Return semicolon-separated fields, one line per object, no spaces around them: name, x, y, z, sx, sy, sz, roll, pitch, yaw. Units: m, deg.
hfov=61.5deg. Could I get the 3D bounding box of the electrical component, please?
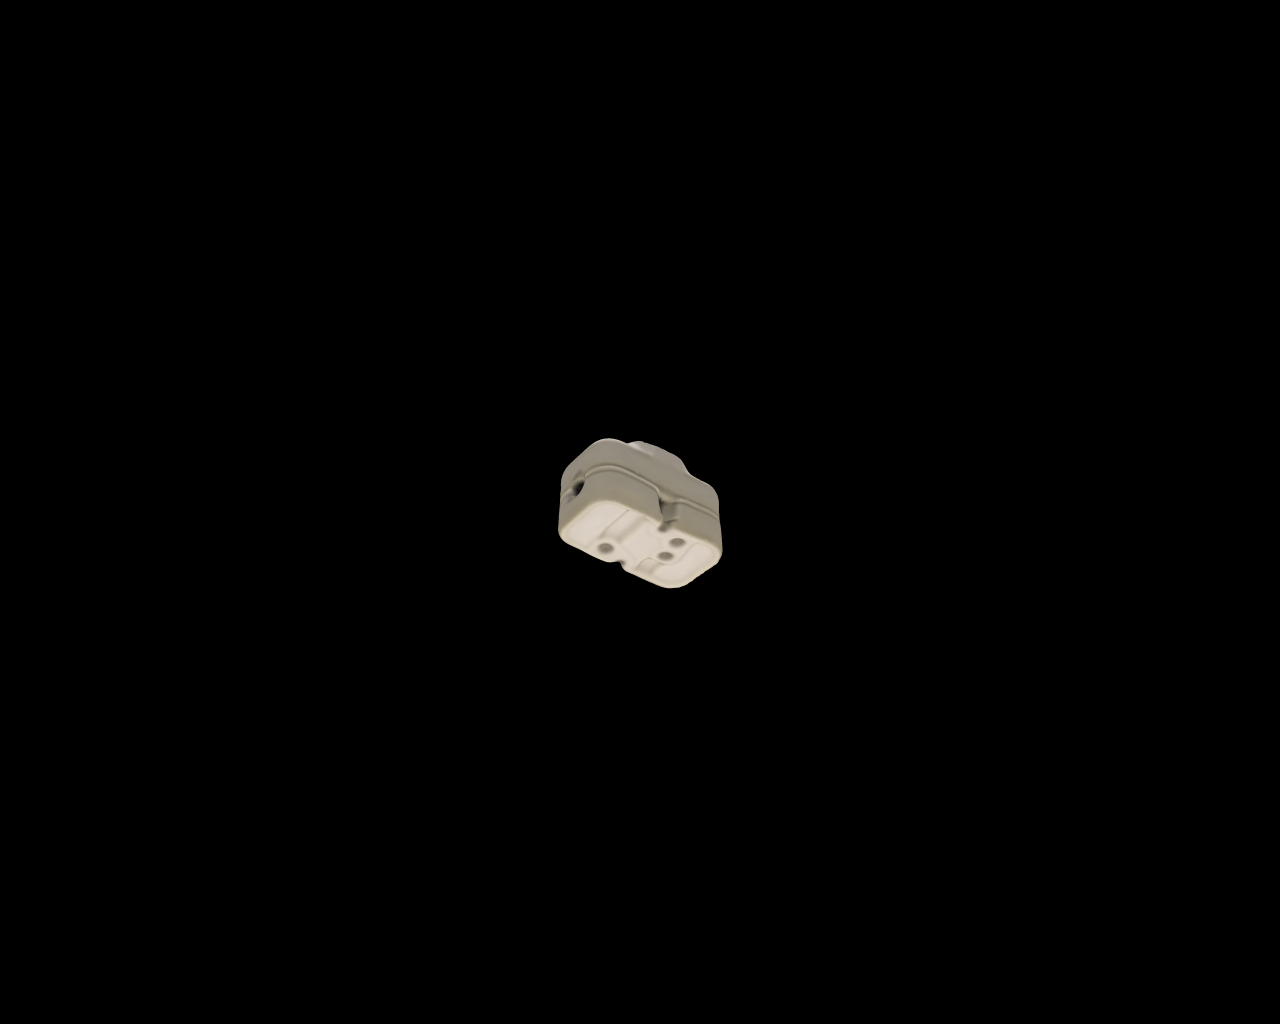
electrical component;0.001;-0.003;0.650;0.095;0.059;0.053;25;-45;-28
